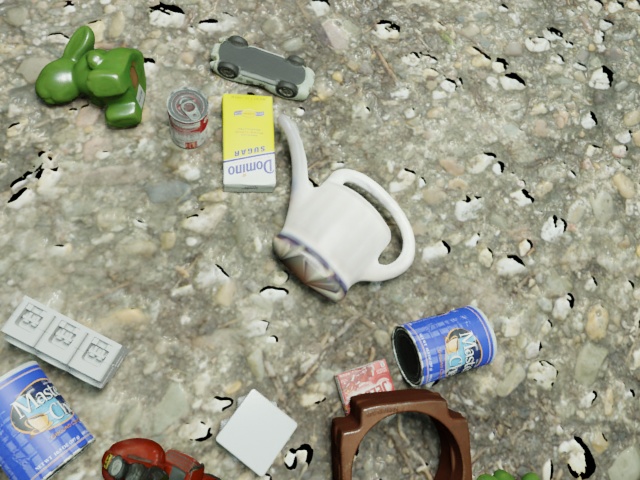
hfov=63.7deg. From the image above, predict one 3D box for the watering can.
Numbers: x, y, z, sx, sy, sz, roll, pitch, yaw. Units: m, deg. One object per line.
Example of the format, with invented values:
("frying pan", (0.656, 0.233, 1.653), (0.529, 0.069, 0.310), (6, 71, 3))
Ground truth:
("watering can", (0.003, -0.045, 0.885), (0.348, 0.102, 0.227), (41, 68, 2))
